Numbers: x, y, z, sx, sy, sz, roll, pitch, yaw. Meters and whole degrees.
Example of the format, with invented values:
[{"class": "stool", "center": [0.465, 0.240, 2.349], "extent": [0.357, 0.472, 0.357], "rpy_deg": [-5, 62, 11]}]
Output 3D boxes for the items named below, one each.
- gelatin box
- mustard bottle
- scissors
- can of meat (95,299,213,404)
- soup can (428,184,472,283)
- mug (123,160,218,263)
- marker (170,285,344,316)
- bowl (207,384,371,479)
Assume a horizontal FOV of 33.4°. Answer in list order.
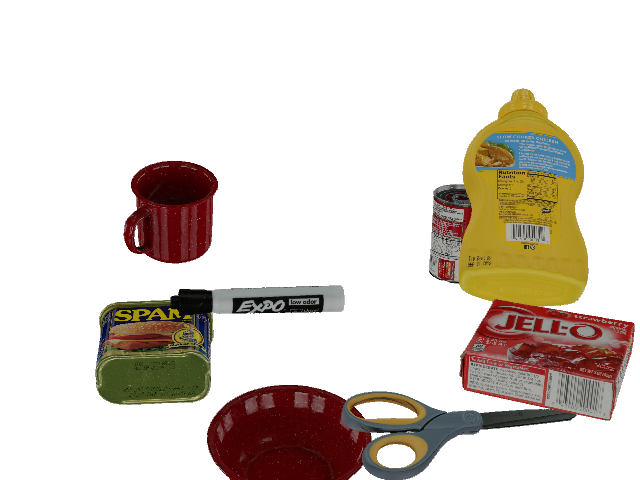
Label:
[{"class": "gelatin box", "center": [0.136, 0.068, 0.635], "extent": [0.089, 0.030, 0.073], "rpy_deg": [10, 26, 21]}, {"class": "mustard bottle", "center": [0.162, -0.043, 0.855], "extent": [0.096, 0.191, 0.058], "rpy_deg": [5, -31, 4]}, {"class": "scissors", "center": [0.117, 0.165, 0.884], "extent": [0.201, 0.016, 0.096], "rpy_deg": [7, 40, 0]}, {"class": "can of meat", "center": [-0.144, 0.097, 0.931], "extent": [0.102, 0.057, 0.084], "rpy_deg": [-2, 28, -5]}, {"class": "soup can", "center": [0.164, -0.008, 1.268], "extent": [0.068, 0.102, 0.068], "rpy_deg": [2, 22, -1]}, {"class": "mug", "center": [-0.167, -0.024, 1.161], "extent": [0.093, 0.081, 0.117], "rpy_deg": [26, 41, 27]}, {"class": "marker", "center": [-0.044, 0.042, 0.746], "extent": [0.121, 0.020, 0.020], "rpy_deg": [-1, 0, -11]}, {"class": "bowl", "center": [-0.031, 0.213, 1.057], "extent": [0.162, 0.055, 0.162], "rpy_deg": [1, 30, -1]}]
